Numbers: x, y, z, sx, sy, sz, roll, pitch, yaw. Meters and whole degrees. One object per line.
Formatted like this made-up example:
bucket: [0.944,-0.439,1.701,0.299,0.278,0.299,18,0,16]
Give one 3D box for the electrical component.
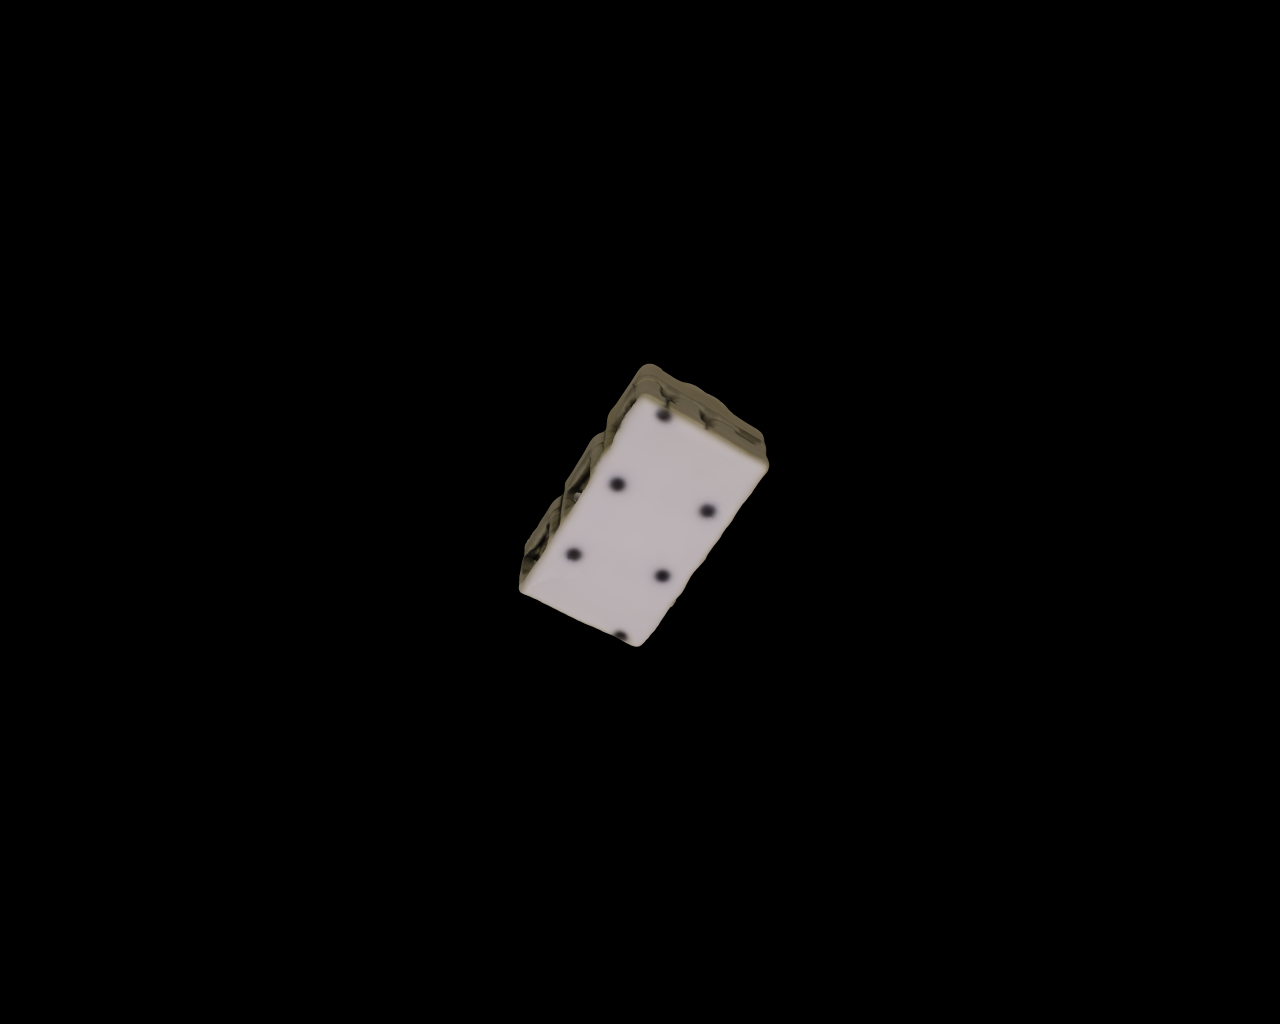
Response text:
electrical component: [0.001,-0.003,0.650,0.089,0.150,0.062,29,24,-14]
